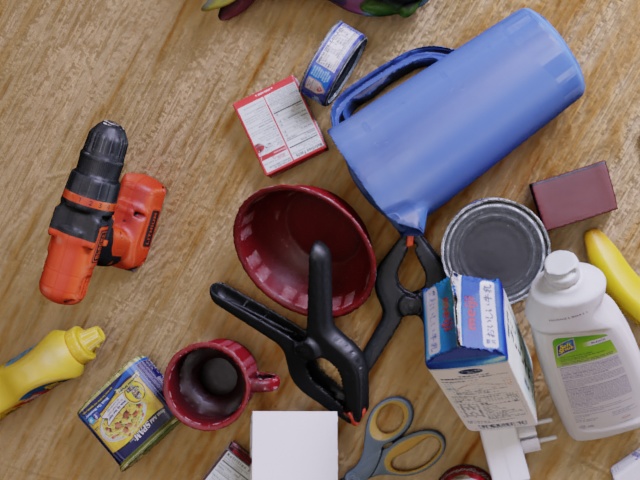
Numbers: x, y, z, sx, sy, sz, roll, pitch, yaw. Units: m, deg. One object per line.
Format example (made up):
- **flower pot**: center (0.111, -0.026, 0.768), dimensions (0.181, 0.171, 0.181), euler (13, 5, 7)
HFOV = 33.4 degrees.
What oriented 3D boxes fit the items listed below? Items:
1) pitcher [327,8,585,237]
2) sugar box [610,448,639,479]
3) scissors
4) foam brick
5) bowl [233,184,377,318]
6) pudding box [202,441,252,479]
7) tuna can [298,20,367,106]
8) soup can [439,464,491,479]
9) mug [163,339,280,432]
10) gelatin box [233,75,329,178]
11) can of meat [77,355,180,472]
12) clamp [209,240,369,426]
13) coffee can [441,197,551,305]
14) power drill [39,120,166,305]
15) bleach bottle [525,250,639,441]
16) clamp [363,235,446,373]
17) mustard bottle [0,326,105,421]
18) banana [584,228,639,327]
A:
- **pitcher**: center (0.133, -0.130, 1.077), dimensions (0.243, 0.145, 0.149), euler (-35, 102, 5)
- **sugar box**: center (0.395, 0.224, 1.087), dimensions (0.176, 0.048, 0.093), euler (-37, 87, 12)
- **scissors**: center (0.036, 0.237, 1.155), dimensions (0.202, 0.016, 0.096), euler (-22, 88, 9)
- **foam brick**: center (0.259, -0.045, 1.092), dimensions (0.078, 0.053, 0.051), euler (-18, 89, 9)
- **bowl**: center (-0.007, 0.001, 1.111), dimensions (0.162, 0.055, 0.162), euler (15, 128, 20)
- **pudding box**: center (-0.096, 0.291, 1.166), dimensions (0.090, 0.039, 0.113), euler (38, 94, 4)
- **tuna can**: center (0.014, -0.182, 1.105), dimensions (0.034, 0.086, 0.086), euler (32, 96, 3)
- **soup can**: center (0.150, 0.277, 1.096), dimensions (0.068, 0.102, 0.068), euler (0, 93, 9)
- **mug**: center (-0.100, 0.150, 1.138), dimensions (0.117, 0.081, 0.093), euler (-2, 92, 9)
- **gelatin box**: center (-0.041, -0.121, 1.145), dimensions (0.073, 0.030, 0.089), euler (-25, 89, 7)
- **can of meat**: center (-0.203, 0.188, 1.168), dimensions (0.102, 0.057, 0.084), euler (-43, 84, 7)
- **clamp**: center (-0.018, 0.107, 1.128), dimensions (0.165, 0.036, 0.210), euler (-14, 111, 37)
- **coffee can**: center (0.173, 0.009, 1.062), dimensions (0.103, 0.140, 0.103), euler (0, 92, 8)
- **power drill**: center (-0.217, -0.031, 1.095), dimensions (0.057, 0.187, 0.184), euler (21, 97, 8)
- **bleach bottle**: center (0.256, 0.096, 1.012), dimensions (0.102, 0.250, 0.068), euler (-19, 45, 8)
- **clamp**: center (0.088, 0.074, 1.129), dimensions (0.120, 0.039, 0.171), euler (-9, 94, 4)
- **mustard bottle**: center (-0.317, 0.148, 1.163), dimensions (0.192, 0.096, 0.058), euler (-31, 86, 8)
- **banana**: center (0.347, 0.063, 1.094), dimensions (0.198, 0.037, 0.069), euler (29, 78, 5)
